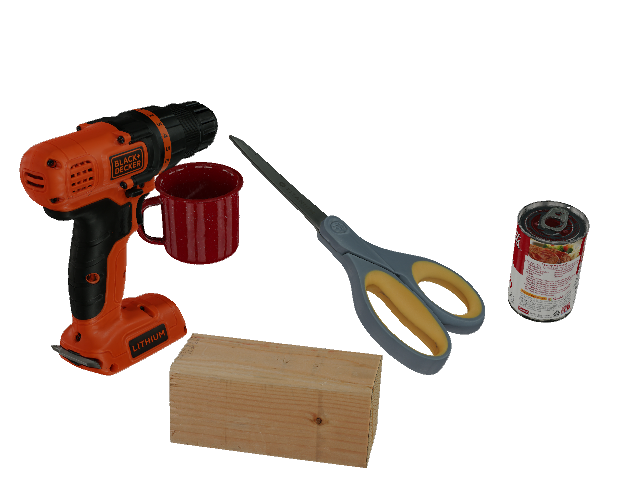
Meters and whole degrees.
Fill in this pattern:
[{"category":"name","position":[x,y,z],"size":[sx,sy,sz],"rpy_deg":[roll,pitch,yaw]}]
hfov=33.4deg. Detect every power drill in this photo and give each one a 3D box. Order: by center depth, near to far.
[{"category":"power drill","position":[-0.143,-0.006,0.813],"size":[0.057,0.188,0.184],"rpy_deg":[15,26,34]}]

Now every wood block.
[{"category":"wood block","position":[-0.046,0.165,1.110],"size":[0.206,0.091,0.090],"rpy_deg":[6,21,9]}]

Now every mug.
[{"category":"mug","position":[-0.139,-0.025,1.134],"size":[0.117,0.081,0.093],"rpy_deg":[-11,32,-21]}]

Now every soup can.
[{"category":"soup can","position":[0.222,0.021,1.047],"size":[0.068,0.102,0.068],"rpy_deg":[0,37,0]}]

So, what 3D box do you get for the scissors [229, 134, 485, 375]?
[{"category":"scissors","position":[0.028,-0.001,0.658],"size":[0.096,0.202,0.016],"rpy_deg":[-7,-40,-37]}]
